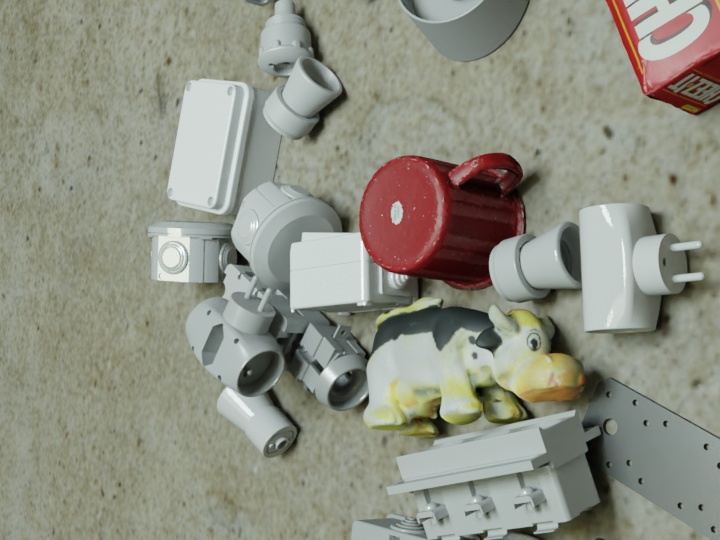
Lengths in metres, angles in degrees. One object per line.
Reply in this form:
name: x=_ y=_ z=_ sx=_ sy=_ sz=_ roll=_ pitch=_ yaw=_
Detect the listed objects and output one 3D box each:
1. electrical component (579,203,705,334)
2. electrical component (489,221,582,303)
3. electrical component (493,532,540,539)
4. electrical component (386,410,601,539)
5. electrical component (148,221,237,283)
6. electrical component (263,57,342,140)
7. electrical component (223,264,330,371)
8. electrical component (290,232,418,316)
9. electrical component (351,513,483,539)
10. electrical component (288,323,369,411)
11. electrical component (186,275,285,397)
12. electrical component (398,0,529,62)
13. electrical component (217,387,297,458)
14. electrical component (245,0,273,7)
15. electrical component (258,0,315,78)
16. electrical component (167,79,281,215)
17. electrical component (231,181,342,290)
electrical component: x=0.173 y=-0.002 z=0.658 sx=0.079 sy=0.043 sz=0.077 roll=-8 pitch=80 yaw=43
electrical component: x=0.119 y=-0.004 z=0.709 sx=0.055 sy=0.045 sz=0.045 roll=-17 pitch=74 yaw=42
electrical component: x=0.100 y=0.206 z=0.704 sx=0.066 sy=0.048 sz=0.055 roll=16 pitch=104 yaw=44
electrical component: x=0.090 y=0.137 z=0.698 sx=0.121 sy=0.079 sz=0.063 roll=-21 pitch=84 yaw=43
electrical component: x=-0.145 y=-0.016 z=0.939 sx=0.080 sy=0.080 sz=0.051 roll=5 pitch=94 yaw=44
electrical component: x=-0.048 y=-0.140 z=0.884 sx=0.055 sy=0.045 sz=0.045 roll=-47 pitch=56 yaw=30
electrical component: x=-0.072 y=0.039 z=0.878 sx=0.089 sy=0.056 sz=0.050 roll=41 pitch=113 yaw=38
electrical component: x=0.000 y=0.000 z=0.810 sx=0.096 sy=0.062 sz=0.061 roll=-7 pitch=80 yaw=43
electrical component: x=0.035 y=0.225 z=0.762 sx=0.100 sy=0.048 sz=0.099 roll=3 pitch=85 yaw=43
electrical component: x=-0.021 y=0.076 z=0.833 sx=0.055 sy=0.048 sz=0.066 roll=46 pitch=117 yaw=45
electrical component: x=-0.089 y=0.043 z=0.823 sx=0.077 sy=0.043 sz=0.079 roll=40 pitch=112 yaw=39
electrical component: x=0.075 y=-0.208 z=0.778 sx=0.099 sy=0.064 sz=0.099 roll=-10 pitch=71 yaw=30
electrical component: x=-0.083 y=0.123 z=0.891 sx=0.065 sy=0.044 sz=0.044 roll=43 pitch=114 yaw=33
electrical component: x=-0.074 y=-0.272 z=0.916 sx=0.078 sy=0.058 sz=0.057 roll=-32 pitch=67 yaw=37
electrical component: x=-0.063 y=-0.197 z=0.906 sx=0.048 sy=0.048 sz=0.062 roll=-20 pitch=65 yaw=41
electrical component: x=-0.117 y=-0.106 z=0.938 sx=0.078 sy=0.057 sz=0.113 roll=14 pitch=95 yaw=44
electrical component: x=-0.059 y=-0.028 z=0.859 sx=0.051 sy=0.080 sz=0.080 roll=43 pitch=114 yaw=44
